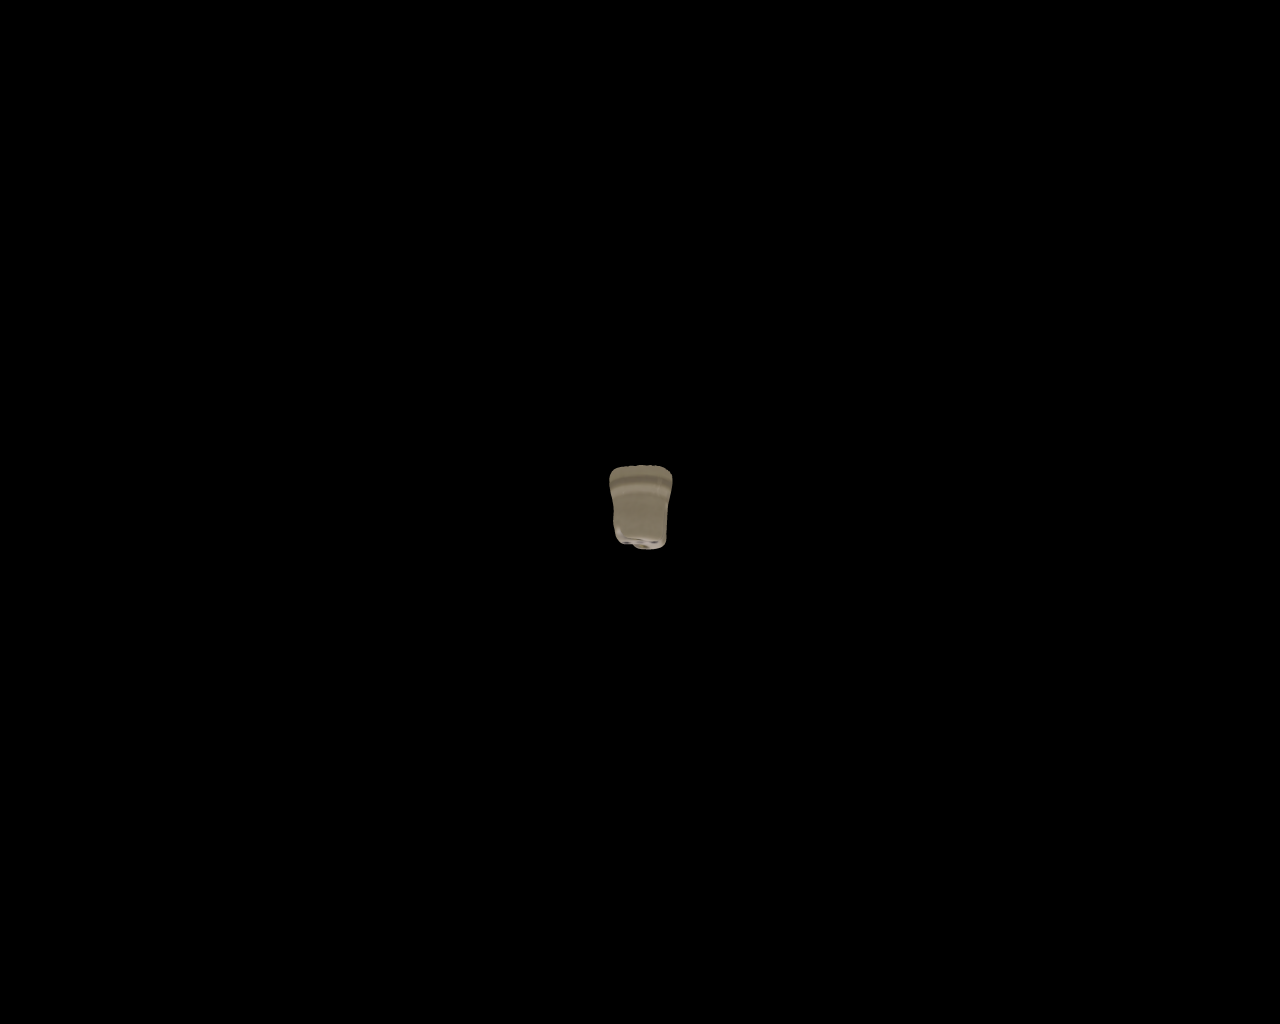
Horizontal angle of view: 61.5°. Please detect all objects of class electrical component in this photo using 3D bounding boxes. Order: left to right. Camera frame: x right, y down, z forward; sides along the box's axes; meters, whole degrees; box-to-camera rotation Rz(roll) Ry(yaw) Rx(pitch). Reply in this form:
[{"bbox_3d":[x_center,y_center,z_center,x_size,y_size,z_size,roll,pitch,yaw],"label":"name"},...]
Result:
[{"bbox_3d":[0.001,-0.003,0.650,0.040,0.046,0.040,0,-16,0],"label":"electrical component"}]
